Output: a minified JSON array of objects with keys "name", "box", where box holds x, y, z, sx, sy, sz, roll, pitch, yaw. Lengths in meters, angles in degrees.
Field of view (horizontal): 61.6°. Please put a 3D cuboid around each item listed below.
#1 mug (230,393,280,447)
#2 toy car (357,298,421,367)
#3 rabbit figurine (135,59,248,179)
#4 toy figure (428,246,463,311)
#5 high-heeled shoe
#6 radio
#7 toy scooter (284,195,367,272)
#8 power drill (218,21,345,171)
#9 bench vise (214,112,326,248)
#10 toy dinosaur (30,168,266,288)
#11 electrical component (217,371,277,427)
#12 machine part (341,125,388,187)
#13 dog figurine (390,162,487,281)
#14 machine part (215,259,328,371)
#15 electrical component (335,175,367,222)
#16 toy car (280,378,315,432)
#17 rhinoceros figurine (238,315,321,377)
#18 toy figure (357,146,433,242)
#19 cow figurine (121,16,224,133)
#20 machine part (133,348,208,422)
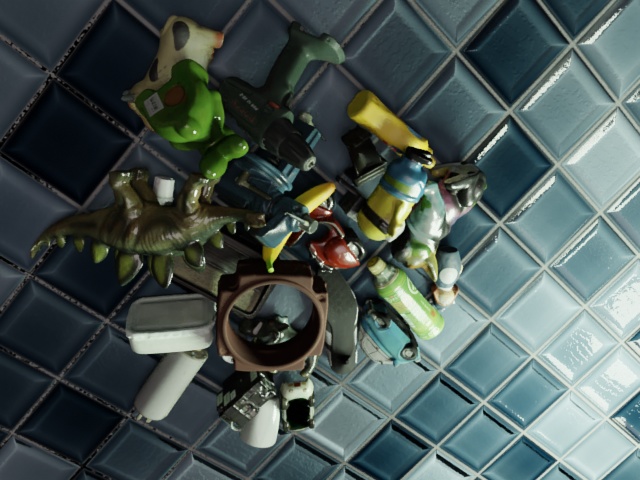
[{"name":"mug","box":[-0.137,0.382,1.176,0.109,0.081,0.107,15,97,-10]},{"name":"toy car","box":[0.134,0.207,1.137,0.103,0.109,0.161,-41,109,13]},{"name":"rabbit figurine","box":[-0.176,-0.176,0.852,0.121,0.159,0.170,-43,150,3]},{"name":"toy figure","box":[0.265,0.089,1.143,0.064,0.058,0.154,11,116,26]},{"name":"high-heeled shoe","box":[0.032,0.162,1.138,0.086,0.145,0.248,-9,85,-5]},{"name":"radio","box":[-0.191,0.040,1.025,0.229,0.073,0.131,31,104,-21]},{"name":"toy scooter","box":[-0.002,-0.003,1.044,0.135,0.075,0.183,-34,110,3]},{"name":"power drill","box":[-0.046,-0.242,0.888,0.207,0.232,0.086,-57,154,3]},{"name":"bench vise","box":[-0.068,-0.116,0.936,0.240,0.224,0.128,-57,145,-9]},{"name":"toy dinosaur","box":[-0.306,-0.023,0.912,0.472,0.105,0.198,3,98,19]},{"name":"electrical component","box":[-0.157,0.318,1.121,0.134,0.115,0.058,-42,109,7]},{"name":"machine part","box":[0.079,-0.152,0.994,0.084,0.039,0.138,-21,146,4]},{"name":"dog figurine","box":[0.233,-0.032,1.063,0.192,0.109,0.219,-11,118,-9]},{"name":"machine part","box":[-0.090,0.141,0.996,0.201,0.087,0.201,2,108,-11]},{"name":"electrical component","box":[0.068,-0.069,1.030,0.119,0.075,0.047,33,102,-25]},{"name":"toy car","box":[-0.048,0.362,1.168,0.073,0.056,0.201,-5,139,-5]},{"name":"rhinoceros figurine","box":[-0.081,0.213,1.111,0.190,0.073,0.112,23,98,-22]},{"name":"toy figure","box":[0.132,-0.081,0.953,0.089,0.082,0.180,33,116,21]},{"name":"cow figurine","box":[-0.247,-0.269,0.886,0.127,0.086,0.194,15,111,-22]},{"name":"machine part","box":[-0.306,0.281,1.099,0.079,0.079,0.243,31,104,-20]}]
